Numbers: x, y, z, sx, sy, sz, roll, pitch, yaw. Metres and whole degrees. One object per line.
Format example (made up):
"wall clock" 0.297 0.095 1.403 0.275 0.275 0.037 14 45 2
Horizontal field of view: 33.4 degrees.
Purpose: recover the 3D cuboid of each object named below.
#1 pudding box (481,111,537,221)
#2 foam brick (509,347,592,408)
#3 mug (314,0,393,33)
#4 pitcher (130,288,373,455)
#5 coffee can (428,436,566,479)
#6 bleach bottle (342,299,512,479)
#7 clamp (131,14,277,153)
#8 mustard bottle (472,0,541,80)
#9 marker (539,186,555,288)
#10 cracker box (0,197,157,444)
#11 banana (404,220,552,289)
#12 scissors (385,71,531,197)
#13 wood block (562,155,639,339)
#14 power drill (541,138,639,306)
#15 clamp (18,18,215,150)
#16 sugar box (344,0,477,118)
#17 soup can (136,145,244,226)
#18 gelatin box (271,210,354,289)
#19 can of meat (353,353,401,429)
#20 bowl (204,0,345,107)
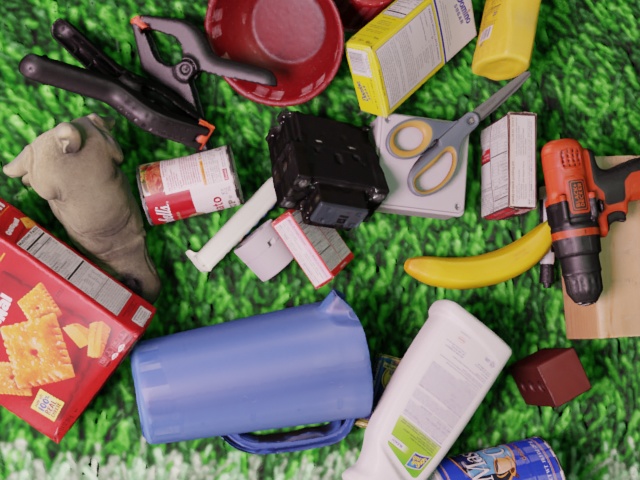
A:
"pudding box" 0.217 -0.083 1.229 0.039 0.090 0.113 1 83 -12
"foam brick" 0.263 0.157 1.221 0.051 0.078 0.053 -25 90 -16
"mug" 0.036 -0.288 1.213 0.117 0.082 0.093 -25 90 -14
"pitcher" -0.071 0.151 1.127 0.242 0.145 0.149 -9 74 -10
"coffee can" 0.188 0.281 1.177 0.140 0.103 0.103 -10 86 -14
"bleach bottle" 0.095 0.191 1.127 0.102 0.068 0.250 39 76 -5
"clamp" -0.132 -0.191 1.172 0.120 0.039 0.171 -37 95 6
"mustard bottle" 0.228 -0.289 1.251 0.058 0.096 0.191 14 81 -12
"marker" 0.270 -0.003 1.269 0.020 0.020 0.121 3 84 -13
"cracker box" -0.298 0.078 1.064 0.213 0.072 0.164 36 112 -8
"banana" 0.194 0.020 1.236 0.197 0.037 0.069 -21 103 -8
"scissors" 0.149 -0.139 1.198 0.096 0.016 0.201 37 77 -7
"wood block" 0.338 0.010 1.247 0.090 0.091 0.206 -2 85 -12
"power drill" 0.341 -0.028 1.175 0.187 0.057 0.184 -7 86 -13
"clamp" -0.209 -0.163 1.126 0.209 0.164 0.036 26 113 -20
"sugar box" 0.105 -0.227 1.203 0.176 0.048 0.093 -45 138 -29
"soup can" -0.139 -0.059 1.144 0.102 0.068 0.068 -13 87 -1
"gelatin box" -0.008 0.001 1.178 0.030 0.073 0.089 -34 93 26
"can of meat" 0.098 0.181 1.191 0.102 0.057 0.084 20 78 -11
"bowl" -0.043 -0.232 1.179 0.162 0.055 0.162 8 116 16
